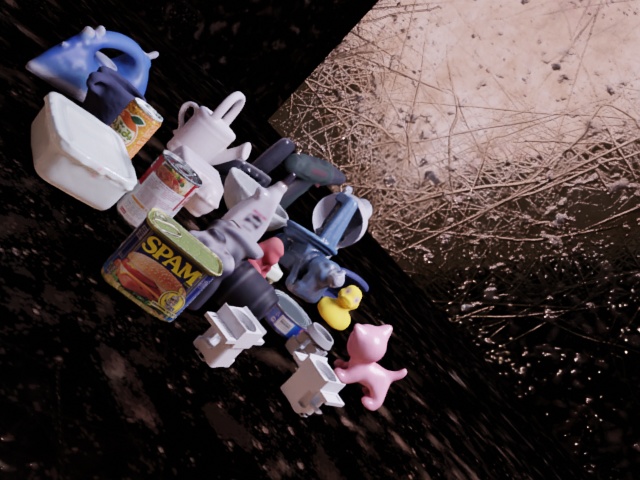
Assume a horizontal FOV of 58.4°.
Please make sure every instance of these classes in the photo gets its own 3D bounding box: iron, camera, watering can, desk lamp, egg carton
[{"bbox_3d":[-0.394,-0.323,1.035,0.118,0.141,0.259,46,9,9],"label":"iron"},{"bbox_3d":[-0.117,0.046,0.748,0.137,0.100,0.143,45,9,3],"label":"camera"},{"bbox_3d":[-0.225,-0.237,1.240,0.173,0.194,0.101,42,9,-18],"label":"watering can"},{"bbox_3d":[0.030,-0.017,1.325,0.118,0.213,0.203,46,9,8],"label":"desk lamp"},{"bbox_3d":[-0.231,-0.108,1.030,0.107,0.069,0.150,40,10,-30],"label":"egg carton"}]

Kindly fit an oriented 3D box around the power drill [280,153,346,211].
[{"bbox_3d":[-0.050,-0.137,1.526,0.075,0.208,0.230,49,10,28],"label":"power drill"}]

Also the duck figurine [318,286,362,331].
[{"bbox_3d":[0.049,0.129,1.165,0.077,0.086,0.105,46,9,5],"label":"duck figurine"}]

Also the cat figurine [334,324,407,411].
[{"bbox_3d":[0.084,0.193,0.932,0.128,0.117,0.067,44,9,-5],"label":"cat figurine"}]

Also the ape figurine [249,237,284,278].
[{"bbox_3d":[-0.096,0.034,0.926,0.076,0.092,0.078,49,10,25],"label":"ape figurine"}]

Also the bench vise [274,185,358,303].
[{"bbox_3d":[0.016,0.007,1.135,0.207,0.219,0.122,50,10,29],"label":"bench vise"}]

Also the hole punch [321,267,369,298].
[{"bbox_3d":[0.039,0.090,1.278,0.109,0.091,0.100,38,11,-39],"label":"hole punch"}]

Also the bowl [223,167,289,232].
[{"bbox_3d":[-0.149,-0.072,1.219,0.168,0.074,0.167,44,9,-8],"label":"bowl"}]

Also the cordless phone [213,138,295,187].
[{"bbox_3d":[-0.155,-0.191,1.373,0.094,0.185,0.148,49,10,26],"label":"cordless phone"}]

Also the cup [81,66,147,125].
[{"bbox_3d":[-0.350,-0.220,0.922,0.091,0.095,0.118,47,9,12],"label":"cup"}]

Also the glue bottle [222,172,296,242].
[{"bbox_3d":[-0.106,-0.061,1.044,0.078,0.173,0.037,38,11,-39],"label":"glue bottle"}]
